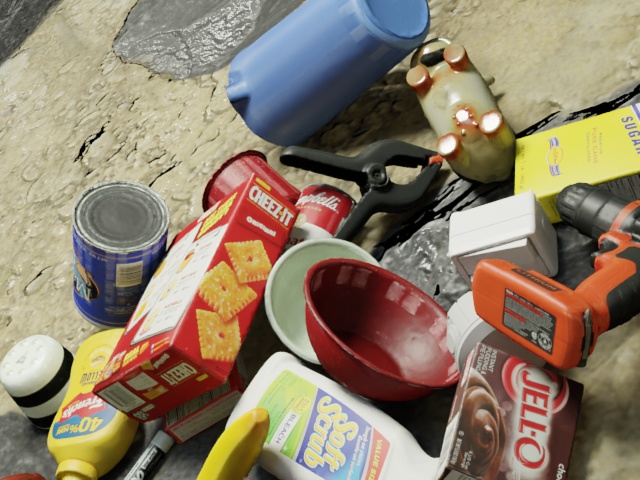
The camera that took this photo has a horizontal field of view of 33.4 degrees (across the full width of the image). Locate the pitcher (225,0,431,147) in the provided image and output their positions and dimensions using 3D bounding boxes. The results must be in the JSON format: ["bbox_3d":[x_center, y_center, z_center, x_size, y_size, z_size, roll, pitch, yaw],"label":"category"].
[{"bbox_3d":[0.018,-0.212,1.199,0.243,0.145,0.149,-29,31,50],"label":"pitcher"}]

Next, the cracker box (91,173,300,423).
[{"bbox_3d":[-0.117,0.060,1.038,0.164,0.072,0.213,-33,26,47],"label":"cracker box"}]

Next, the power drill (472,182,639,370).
[{"bbox_3d":[0.211,0.019,0.835,0.187,0.057,0.185,-23,35,-29],"label":"power drill"}]

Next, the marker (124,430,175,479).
[{"bbox_3d":[-0.183,0.238,1.027,0.020,0.020,0.121,12,58,47],"label":"marker"}]

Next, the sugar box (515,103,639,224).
[{"bbox_3d":[0.266,-0.074,0.966,0.176,0.048,0.093,-18,40,27],"label":"sugar box"}]

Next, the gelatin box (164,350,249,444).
[{"bbox_3d":[-0.114,0.150,1.056,0.089,0.030,0.073,-33,36,11],"label":"gelatin box"}]

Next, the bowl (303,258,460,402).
[{"bbox_3d":[0.047,0.087,0.917,0.055,0.162,0.162,-59,27,27],"label":"bowl"}]

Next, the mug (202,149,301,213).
[{"bbox_3d":[-0.060,-0.039,1.168,0.082,0.117,0.093,42,121,27],"label":"mug"}]

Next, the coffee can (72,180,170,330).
[{"bbox_3d":[-0.219,0.018,1.169,0.102,0.140,0.103,6,49,-7],"label":"coffee can"}]

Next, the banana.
[{"bbox_3d":[-0.086,0.219,0.899,0.198,0.037,0.070,-67,20,10],"label":"banana"}]

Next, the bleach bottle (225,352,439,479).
[{"bbox_3d":[0.033,0.175,0.878,0.251,0.068,0.102,16,65,46],"label":"bleach bottle"}]

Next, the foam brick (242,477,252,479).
[{"bbox_3d":[-0.039,0.237,0.857,0.051,0.078,0.053,12,60,45],"label":"foam brick"}]

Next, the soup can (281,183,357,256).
[{"bbox_3d":[-0.007,0.001,1.097,0.069,0.068,0.102,-1,50,39],"label":"soup can"}]

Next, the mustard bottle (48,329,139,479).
[{"bbox_3d":[-0.229,0.182,1.094,0.096,0.058,0.191,-12,43,23],"label":"mustard bottle"}]

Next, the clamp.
[{"bbox_3d":[0.052,-0.048,1.079,0.171,0.120,0.039,-10,-11,-18],"label":"clamp"}]

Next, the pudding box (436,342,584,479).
[{"bbox_3d":[0.142,0.143,0.799,0.090,0.039,0.113,21,57,0],"label":"pudding box"}]
